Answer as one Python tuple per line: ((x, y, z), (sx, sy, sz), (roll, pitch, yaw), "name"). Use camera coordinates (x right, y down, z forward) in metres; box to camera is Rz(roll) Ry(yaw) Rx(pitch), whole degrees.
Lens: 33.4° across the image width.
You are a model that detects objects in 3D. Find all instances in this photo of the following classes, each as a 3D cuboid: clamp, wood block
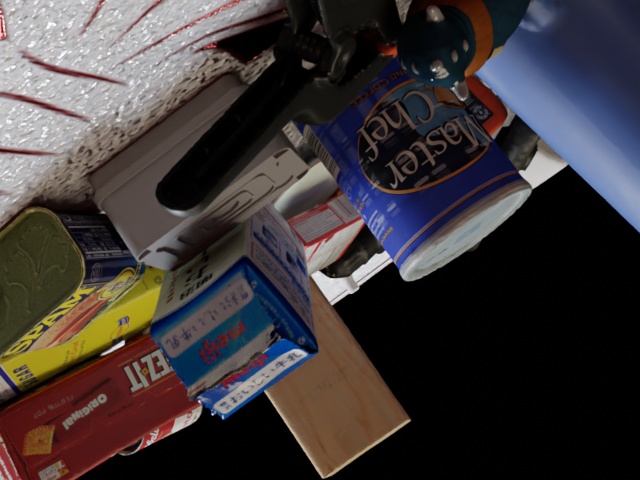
((-0.002, -0.109, 0.558), (0.209, 0.036, 0.165), (-33, 149, -56), "clamp")
((-0.016, 0.099, 0.947), (0.090, 0.206, 0.091), (-35, 168, -1), "wood block")
((0.160, -0.069, 0.903), (0.120, 0.039, 0.172), (-67, -179, -56), "clamp")

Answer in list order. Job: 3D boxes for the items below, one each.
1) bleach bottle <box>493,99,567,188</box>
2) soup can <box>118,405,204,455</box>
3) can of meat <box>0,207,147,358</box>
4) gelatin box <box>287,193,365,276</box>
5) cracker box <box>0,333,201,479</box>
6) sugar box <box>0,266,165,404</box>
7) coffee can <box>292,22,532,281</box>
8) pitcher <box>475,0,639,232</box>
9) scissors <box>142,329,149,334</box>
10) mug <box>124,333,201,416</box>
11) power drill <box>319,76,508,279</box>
((0.148, -0.060, 1.087), (0.251, 0.068, 0.102), (-40, -147, 48), "bleach bottle")
((-0.181, 0.181, 1.141), (0.069, 0.068, 0.102), (-43, 166, 31), "soup can")
((-0.164, 0.026, 0.644), (0.102, 0.057, 0.083), (-39, 169, 16), "can of meat")
((-0.006, 0.001, 0.881), (0.089, 0.030, 0.073), (-28, 161, -41), "gelatin box")
((-0.192, 0.139, 0.846), (0.163, 0.072, 0.214), (-28, 180, -31), "cracker box")
((-0.192, 0.067, 0.743), (0.176, 0.048, 0.093), (-30, 167, -27), "sugar box")
((0.058, -0.058, 0.710), (0.102, 0.140, 0.103), (-33, 167, -9), "coffee can")
((0.228, -0.097, 0.776), (0.149, 0.243, 0.145), (-37, 172, -29), "pitcher")
((-0.080, 0.006, 0.878), (0.202, 0.016, 0.096), (-42, 162, 4), "scissors")
((-0.127, 0.111, 0.987), (0.093, 0.081, 0.117), (-31, 167, -19), "mug")
((0.078, -0.053, 0.936), (0.184, 0.057, 0.188), (-43, 173, -23), "power drill")
